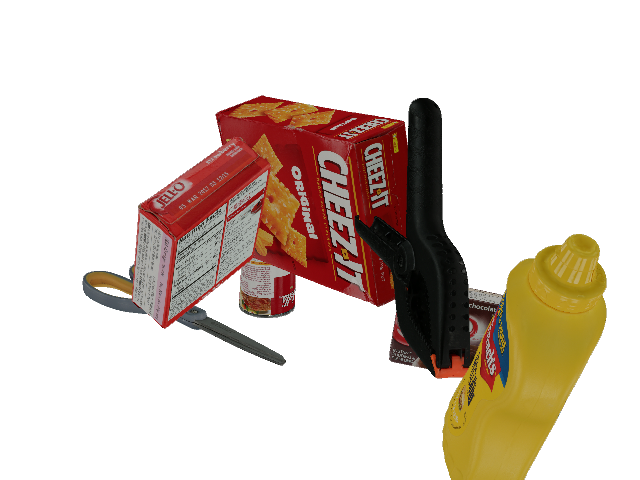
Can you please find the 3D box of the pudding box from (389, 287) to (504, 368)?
[{"bbox_3d":[0.135,0.093,1.140,0.113,0.090,0.039,9,22,7],"label":"pudding box"}]

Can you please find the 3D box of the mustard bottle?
[{"bbox_3d":[0.123,0.068,0.631,0.058,0.192,0.096,15,45,1],"label":"mustard bottle"}]

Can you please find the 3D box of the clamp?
[{"bbox_3d":[0.079,0.006,0.824,0.036,0.210,0.165,-1,-42,-18],"label":"clamp"}]

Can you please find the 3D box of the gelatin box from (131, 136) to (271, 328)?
[{"bbox_3d":[-0.066,-0.004,0.575,0.030,0.089,0.073,38,55,17],"label":"gelatin box"}]

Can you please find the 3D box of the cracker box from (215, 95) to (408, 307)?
[{"bbox_3d":[-0.004,-0.043,1.032,0.072,0.164,0.214,-26,28,-32],"label":"cracker box"}]

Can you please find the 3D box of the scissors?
[{"bbox_3d":[-0.103,0.055,0.895,0.202,0.016,0.096,16,23,17],"label":"scissors"}]

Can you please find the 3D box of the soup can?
[{"bbox_3d":[-0.063,0.031,1.263,0.068,0.102,0.068,2,22,-1],"label":"soup can"}]
